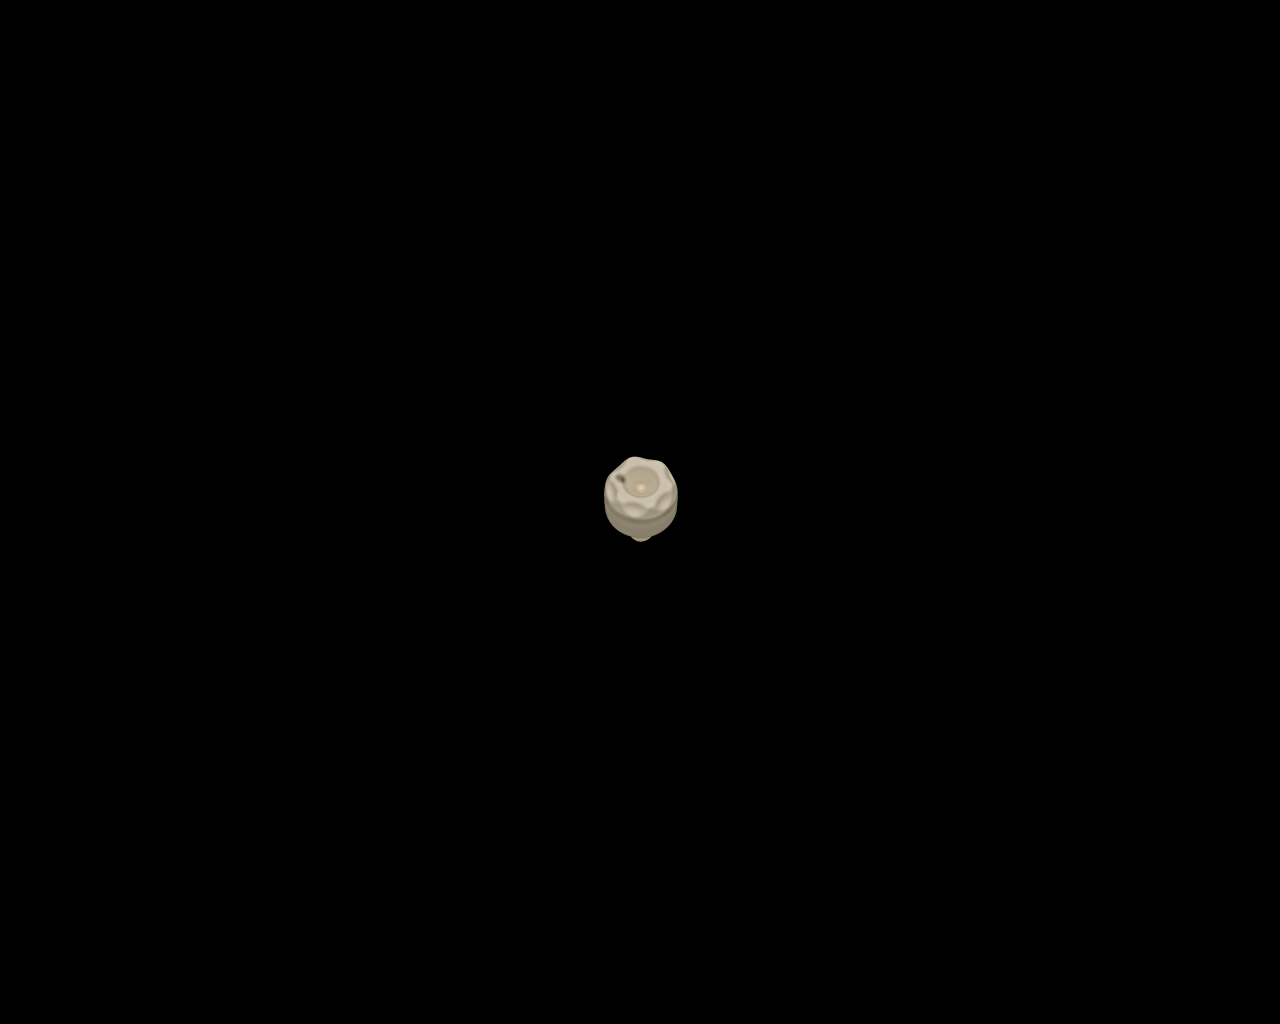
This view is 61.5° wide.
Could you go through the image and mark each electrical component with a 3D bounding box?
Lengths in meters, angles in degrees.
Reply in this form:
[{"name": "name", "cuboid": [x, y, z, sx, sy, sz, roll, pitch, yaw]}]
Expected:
[{"name": "electrical component", "cuboid": [0.001, -0.003, 0.650, 0.043, 0.043, 0.062, 0, -32, 0]}]
